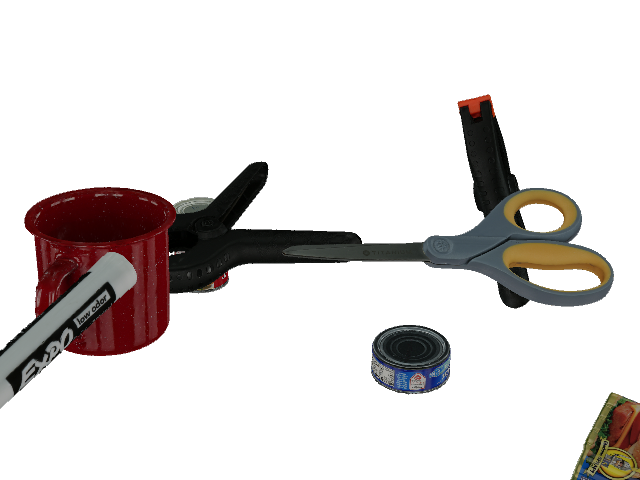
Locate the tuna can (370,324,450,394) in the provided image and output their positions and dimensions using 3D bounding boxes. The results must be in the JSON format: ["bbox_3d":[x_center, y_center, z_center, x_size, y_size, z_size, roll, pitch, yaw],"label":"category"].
[{"bbox_3d":[0.097,0.127,1.149,0.086,0.034,0.086,-1,29,0],"label":"tuna can"}]

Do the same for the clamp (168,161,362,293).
[{"bbox_3d":[-0.093,-0.006,0.891,0.209,0.036,0.165,-16,35,-20],"label":"clamp"}]

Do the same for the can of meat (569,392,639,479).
[{"bbox_3d":[0.237,0.168,0.787,0.084,0.057,0.101,21,40,22],"label":"can of meat"}]

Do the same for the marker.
[{"bbox_3d":[-0.121,0.047,0.444,0.020,0.020,0.121,0,35,40],"label":"marker"}]

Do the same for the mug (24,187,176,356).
[{"bbox_3d":[-0.141,0.025,0.669,0.093,0.081,0.117,8,25,14],"label":"mug"}]

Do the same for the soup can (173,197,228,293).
[{"bbox_3d":[-0.150,0.005,1.329,0.068,0.102,0.068,-1,25,0],"label":"soup can"}]

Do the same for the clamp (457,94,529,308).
[{"bbox_3d":[0.146,-0.030,0.876,0.039,0.171,0.120,-17,20,11],"label":"clamp"}]

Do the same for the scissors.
[{"bbox_3d":[0.083,-0.006,0.665,0.202,0.096,0.016,12,-40,1],"label":"scissors"}]
